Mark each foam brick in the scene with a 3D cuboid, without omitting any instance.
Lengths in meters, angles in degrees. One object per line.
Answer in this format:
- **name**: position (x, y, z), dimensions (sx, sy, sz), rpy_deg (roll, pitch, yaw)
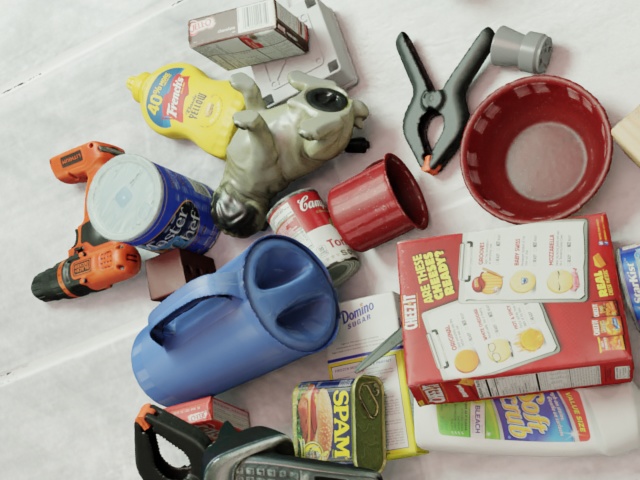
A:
- **foam brick**: position (-0.164, 0.046, 1.276), dimensions (0.051, 0.078, 0.053), rpy_deg (-20, 72, 22)

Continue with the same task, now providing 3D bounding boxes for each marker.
- **marker**: position (0.002, -0.109, 1.260), dimensions (0.121, 0.020, 0.020), rpy_deg (-2, 79, 25)

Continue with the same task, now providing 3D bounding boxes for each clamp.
- **clamp**: position (0.141, -0.160, 1.191), dimensions (0.120, 0.039, 0.171), rpy_deg (-7, 82, 37)
- **clamp**: position (-0.149, 0.277, 1.194), dimensions (0.165, 0.036, 0.210), rpy_deg (-33, 105, 20)

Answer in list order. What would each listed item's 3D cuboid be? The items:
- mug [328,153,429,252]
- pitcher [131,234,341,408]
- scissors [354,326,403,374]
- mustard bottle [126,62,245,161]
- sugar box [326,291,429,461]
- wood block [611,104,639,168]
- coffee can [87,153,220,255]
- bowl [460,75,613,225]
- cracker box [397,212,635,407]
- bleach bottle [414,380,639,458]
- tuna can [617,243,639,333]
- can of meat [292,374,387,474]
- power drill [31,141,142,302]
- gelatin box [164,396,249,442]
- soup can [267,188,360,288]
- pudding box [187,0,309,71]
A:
- **mug**: position (0.062, -0.046, 1.187), dimensions (0.082, 0.093, 0.117), rpy_deg (-26, 40, 24)
- **pitcher**: position (-0.110, 0.098, 1.170), dimensions (0.243, 0.144, 0.149), rpy_deg (-32, 103, 39)
- **scissors**: position (0.110, 0.061, 1.144), dimensions (0.201, 0.016, 0.096), rpy_deg (-26, 58, -1)
- **mustard bottle**: position (-0.166, -0.170, 1.331), dimensions (0.192, 0.058, 0.096), rpy_deg (23, 90, 28)
- **sugar box**: position (0.059, 0.152, 1.167), dimensions (0.093, 0.048, 0.176), rpy_deg (-14, 71, 24)
- **wood block**: position (0.388, -0.054, 1.024), dimensions (0.090, 0.090, 0.206), rpy_deg (-44, 65, 12)
- **coffee can**: position (-0.194, -0.036, 1.271), dimensions (0.103, 0.140, 0.103), rpy_deg (-5, 78, 24)
- **bowl**: position (0.232, -0.089, 1.125), dimensions (0.162, 0.055, 0.162), rpy_deg (-5, 77, 25)
- **cracker box**: position (0.191, 0.071, 1.063), dimensions (0.214, 0.072, 0.164), rpy_deg (-9, 58, 13)
- **bleach bottle**: position (0.223, 0.167, 1.076), dimensions (0.251, 0.068, 0.102), rpy_deg (-3, 78, 23)
- **tuna can**: position (0.317, 0.045, 1.041), dimensions (0.034, 0.086, 0.086), rpy_deg (-15, 74, 21)
- **can of meat**: position (0.019, 0.195, 1.119), dimensions (0.084, 0.057, 0.102), rpy_deg (-9, 76, 36)
- **power drill**: position (-0.304, -0.020, 1.363), dimensions (0.185, 0.057, 0.187), rpy_deg (-16, 73, 33)
- **gelatin box**: position (-0.133, 0.209, 1.221), dimensions (0.073, 0.089, 0.030), rpy_deg (-16, 64, 21)
- **soup can**: position (-0.008, 0.001, 1.215), dimensions (0.068, 0.068, 0.102), rpy_deg (-37, 67, 15)
- **pudding box**: position (-0.081, -0.233, 1.220), dimensions (0.114, 0.090, 0.039), rpy_deg (-7, 79, 24)
